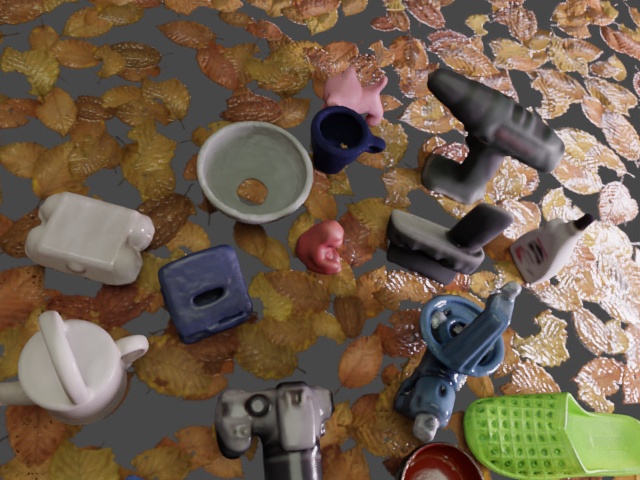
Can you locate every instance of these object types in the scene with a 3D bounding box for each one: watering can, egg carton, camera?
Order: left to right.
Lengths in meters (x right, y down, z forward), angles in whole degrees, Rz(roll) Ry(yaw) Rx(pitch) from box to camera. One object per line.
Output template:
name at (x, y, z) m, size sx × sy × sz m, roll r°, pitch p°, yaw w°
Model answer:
watering can at (-0.277, 0.142, 0.621) m, size 0.101 × 0.194 × 0.173 m, roll 43°, pitch 63°, yaw 9°
egg carton at (-0.301, 0.000, 0.754) m, size 0.150 × 0.069 × 0.107 m, roll 15°, pitch 63°, yaw -6°
camera at (-0.049, 0.245, 0.680) m, size 0.143 × 0.100 × 0.137 m, roll -1°, pitch 65°, yaw -14°

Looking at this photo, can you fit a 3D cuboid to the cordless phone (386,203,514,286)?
cordless phone at (0.180, -0.021, 0.813) m, size 0.147 × 0.185 × 0.094 m, roll 19°, pitch 62°, yaw -4°

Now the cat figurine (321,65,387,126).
cat figurine at (0.053, -0.233, 0.922) m, size 0.128 × 0.117 × 0.067 m, roll -20°, pitch 71°, yaw -21°

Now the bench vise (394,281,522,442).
bench vise at (0.183, 0.148, 0.714) m, size 0.121 × 0.219 × 0.207 m, roll 13°, pitch 63°, yaw -7°

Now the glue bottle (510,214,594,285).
glue bottle at (0.348, 0.004, 0.848) m, size 0.037 × 0.173 × 0.078 m, roll -18°, pitch 70°, yaw -20°

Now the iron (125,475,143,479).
iron at (-0.123, 0.351, 0.589) m, size 0.258 × 0.141 × 0.119 m, roll 31°, pitch 62°, yaw 2°

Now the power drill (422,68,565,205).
power drill at (0.236, -0.145, 0.873) m, size 0.229 × 0.208 × 0.076 m, roll 22°, pitch 62°, yaw -2°

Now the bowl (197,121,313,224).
bowl at (-0.097, -0.087, 0.841) m, size 0.167 × 0.074 × 0.167 m, roll 5°, pitch 64°, yaw -11°

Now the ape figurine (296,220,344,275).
ape figurine at (0.007, 0.003, 0.813) m, size 0.076 × 0.092 × 0.078 m, roll 20°, pitch 62°, yaw -3°

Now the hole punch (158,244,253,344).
hole punch at (-0.146, 0.071, 0.745) m, size 0.109 × 0.091 × 0.101 m, roll -21°, pitch 71°, yaw -21°

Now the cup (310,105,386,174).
cup at (0.036, -0.143, 0.888) m, size 0.118 × 0.095 × 0.092 m, roll 13°, pitch 63°, yaw -7°
